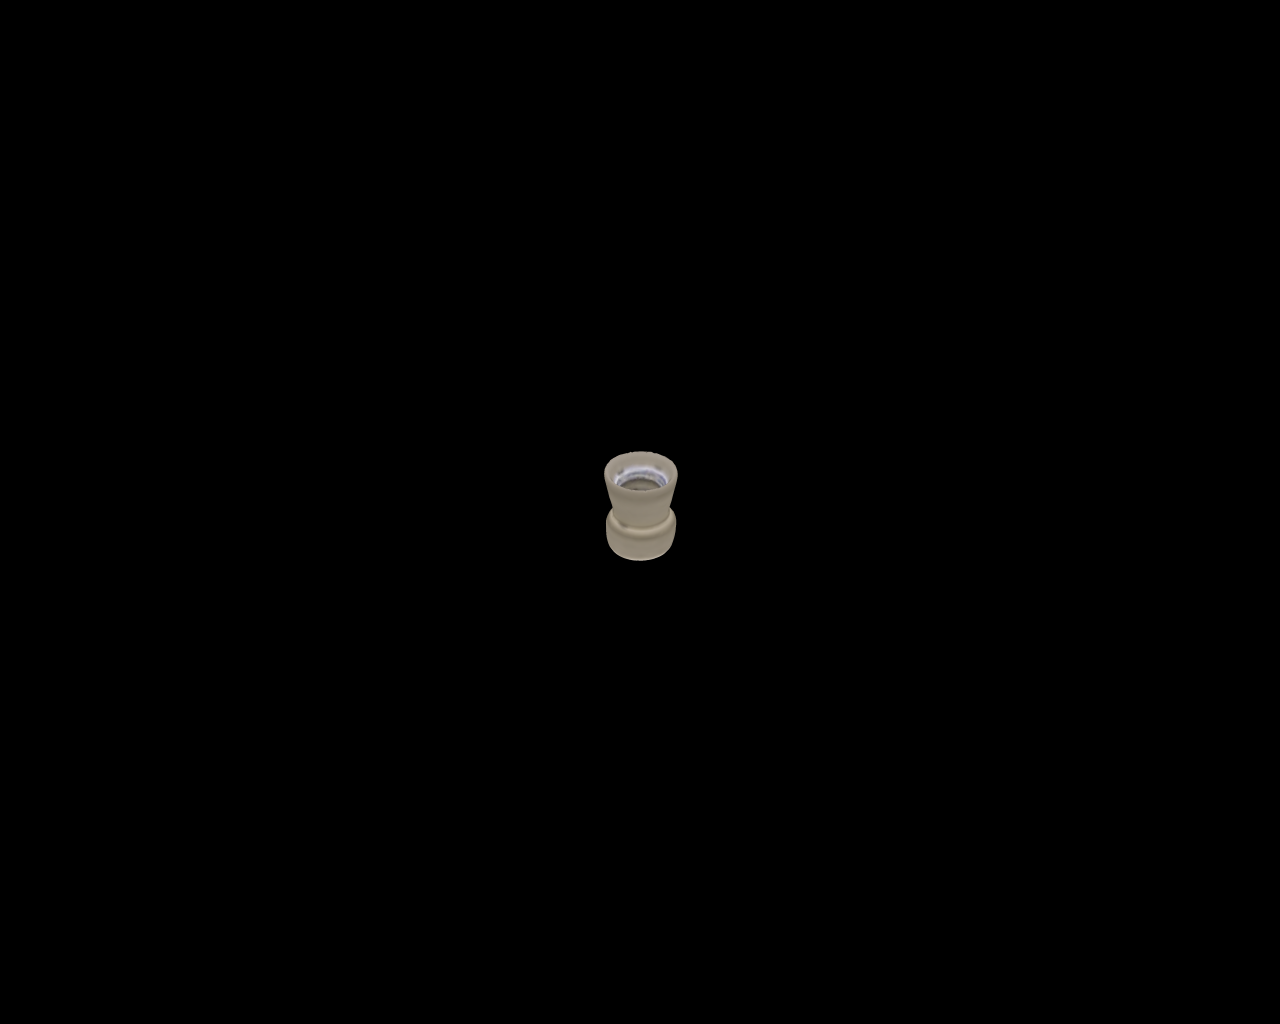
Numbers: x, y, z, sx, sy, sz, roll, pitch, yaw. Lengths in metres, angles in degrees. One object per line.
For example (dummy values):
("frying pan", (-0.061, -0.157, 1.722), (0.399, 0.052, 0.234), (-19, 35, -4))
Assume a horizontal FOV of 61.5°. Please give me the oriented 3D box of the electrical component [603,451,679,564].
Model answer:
("electrical component", (0.001, -0.003, 0.650), (0.045, 0.055, 0.045), (0, 36, 0))
